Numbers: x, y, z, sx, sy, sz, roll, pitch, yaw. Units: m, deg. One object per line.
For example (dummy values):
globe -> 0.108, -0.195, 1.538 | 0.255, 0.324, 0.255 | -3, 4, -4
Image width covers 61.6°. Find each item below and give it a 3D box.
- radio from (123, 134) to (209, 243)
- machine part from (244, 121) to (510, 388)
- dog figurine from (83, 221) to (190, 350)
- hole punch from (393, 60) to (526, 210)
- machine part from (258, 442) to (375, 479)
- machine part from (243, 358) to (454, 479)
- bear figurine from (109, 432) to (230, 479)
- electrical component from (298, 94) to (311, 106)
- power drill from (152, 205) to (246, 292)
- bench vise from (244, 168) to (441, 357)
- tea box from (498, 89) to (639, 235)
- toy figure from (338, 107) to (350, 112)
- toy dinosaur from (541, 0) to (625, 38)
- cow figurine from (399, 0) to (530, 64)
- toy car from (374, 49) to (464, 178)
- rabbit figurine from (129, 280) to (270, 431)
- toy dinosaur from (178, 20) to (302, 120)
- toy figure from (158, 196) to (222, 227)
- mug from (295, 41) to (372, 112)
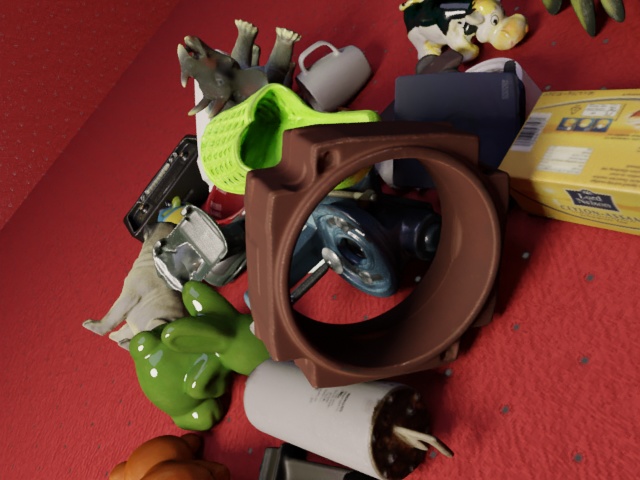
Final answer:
radio -> -0.282, -0.096, 1.048 | 0.229, 0.073, 0.131 | -54, 35, -5
machine part -> 0.045, 0.009, 0.433 | 0.087, 0.201, 0.200 | -138, 45, -62
dog figurine -> -0.209, 0.075, 0.760 | 0.190, 0.172, 0.121 | -61, -7, -17
hole punch -> 0.130, -0.101, 0.512 | 0.116, 0.092, 0.142 | 4, 94, 36
machine part -> -0.012, 0.221, 0.478 | 0.139, 0.039, 0.084 | -13, 44, 44
machine part -> 0.008, 0.153, 0.481 | 0.243, 0.079, 0.079 | -2, 57, 49
bear figurine -> -0.153, 0.272, 0.544 | 0.196, 0.120, 0.132 | -36, 73, 65
electrical component -> -0.039, -0.220, 0.933 | 0.063, 0.021, 0.094 | -4, 57, 48
power drill -> -0.106, -0.018, 0.696 | 0.232, 0.086, 0.207 | -44, -2, 23
bench vise -> 0.002, 0.006, 0.571 | 0.224, 0.128, 0.240 | 27, 59, 35
tea box -> 0.242, -0.062, 0.424 | 0.170, 0.068, 0.098 | 23, 77, 53
toy figure -> 0.020, -0.159, 0.782 | 0.155, 0.058, 0.064 | 2, 99, 48
toy dinosaur -> 0.235, -0.319, 0.554 | 0.105, 0.198, 0.472 | -36, 37, 22
cow figurine -> 0.177, -0.279, 0.674 | 0.068, 0.098, 0.168 | -52, 34, -14
toy car -> 0.104, -0.152, 0.679 | 0.202, 0.053, 0.089 | -44, 24, 16
rabbit figurine -> -0.117, 0.119, 0.616 | 0.170, 0.158, 0.121 | -17, 35, 18
toy dinosaur -> -0.109, -0.238, 0.895 | 0.405, 0.131, 0.192 | -13, -57, -86
toy figure -> -0.225, -0.023, 0.912 | 0.089, 0.082, 0.180 | -53, 32, 1
mug -> 0.020, -0.261, 0.837 | 0.107, 0.109, 0.081 | -37, 34, -2
